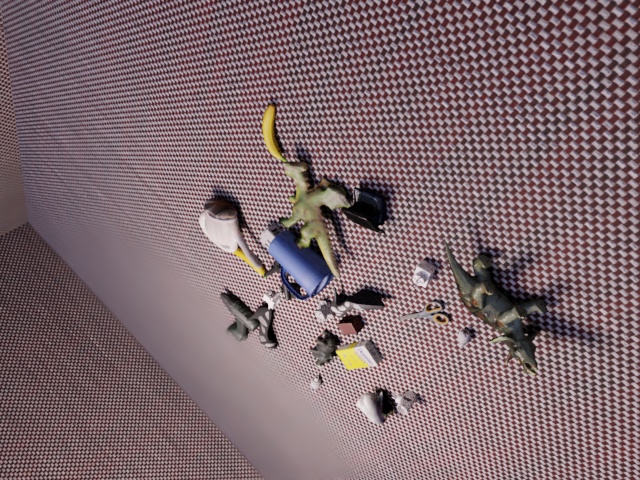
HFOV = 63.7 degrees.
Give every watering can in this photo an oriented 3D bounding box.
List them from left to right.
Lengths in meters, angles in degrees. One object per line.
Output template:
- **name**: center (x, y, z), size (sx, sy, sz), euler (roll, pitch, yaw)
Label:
- **watering can**: center (-0.358, -0.036, 2.041), size (0.350, 0.219, 0.106), euler (28, 45, 27)

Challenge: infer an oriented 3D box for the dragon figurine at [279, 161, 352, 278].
- **dragon figurine**: center (0.005, -0.084, 1.667), size (0.239, 0.410, 0.124), euler (-38, 2, 43)

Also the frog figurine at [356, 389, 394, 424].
- **frog figurine**: center (0.198, 0.661, 2.037), size (0.158, 0.125, 0.135), euler (-17, -53, 37)
